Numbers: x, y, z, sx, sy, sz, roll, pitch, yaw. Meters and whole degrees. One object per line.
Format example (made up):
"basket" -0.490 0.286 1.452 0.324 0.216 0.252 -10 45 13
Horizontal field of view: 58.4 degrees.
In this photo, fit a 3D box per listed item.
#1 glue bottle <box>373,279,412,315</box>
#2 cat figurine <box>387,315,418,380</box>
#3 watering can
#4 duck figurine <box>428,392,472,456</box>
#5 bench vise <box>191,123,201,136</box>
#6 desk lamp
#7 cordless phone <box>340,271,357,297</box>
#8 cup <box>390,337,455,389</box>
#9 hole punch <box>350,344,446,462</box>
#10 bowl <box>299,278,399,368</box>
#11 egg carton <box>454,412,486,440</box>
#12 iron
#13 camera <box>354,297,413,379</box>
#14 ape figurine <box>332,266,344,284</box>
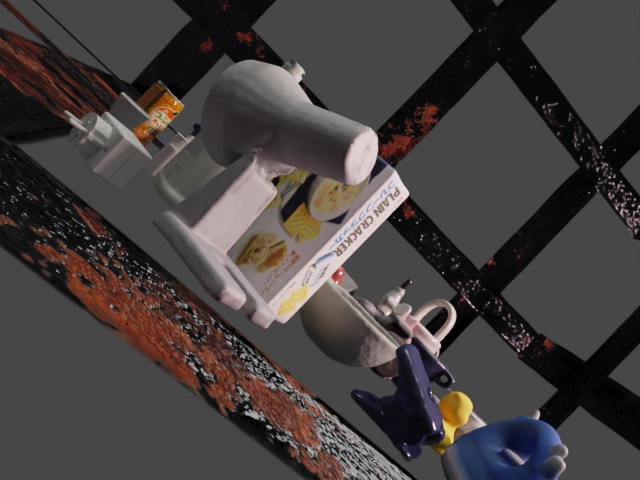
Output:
"glue bottle" 0.137 0.149 1.237 0.037 0.173 0.078 44 0 0
"cat figurine" 0.144 0.195 1.114 0.067 0.117 0.127 44 0 -8
"watering can" 0.206 0.202 1.216 0.100 0.194 0.173 44 0 35
"duck figurine" 0.180 0.255 0.826 0.105 0.086 0.077 44 0 -45
"bench vise" -0.197 -0.206 1.231 0.206 0.219 0.122 44 0 44
"desk lamp" -0.057 -0.060 0.575 0.202 0.213 0.118 44 0 33
"cordless phone" 0.045 0.051 1.304 0.147 0.185 0.094 44 0 32
"cup" 0.188 0.255 1.080 0.117 0.095 0.092 44 0 39
"hole punch" 0.102 0.179 0.635 0.101 0.091 0.109 44 0 23
"bowl" 0.026 0.115 0.764 0.167 0.074 0.167 44 0 0
"egg carton" 0.253 0.336 0.957 0.151 0.069 0.107 44 0 -37
"iron" 0.233 0.270 0.670 0.118 0.141 0.259 44 0 10
"camera" 0.102 0.168 0.975 0.143 0.100 0.137 44 0 -6
"ape figurine" 0.009 0.083 1.111 0.076 0.092 0.077 44 0 -9
